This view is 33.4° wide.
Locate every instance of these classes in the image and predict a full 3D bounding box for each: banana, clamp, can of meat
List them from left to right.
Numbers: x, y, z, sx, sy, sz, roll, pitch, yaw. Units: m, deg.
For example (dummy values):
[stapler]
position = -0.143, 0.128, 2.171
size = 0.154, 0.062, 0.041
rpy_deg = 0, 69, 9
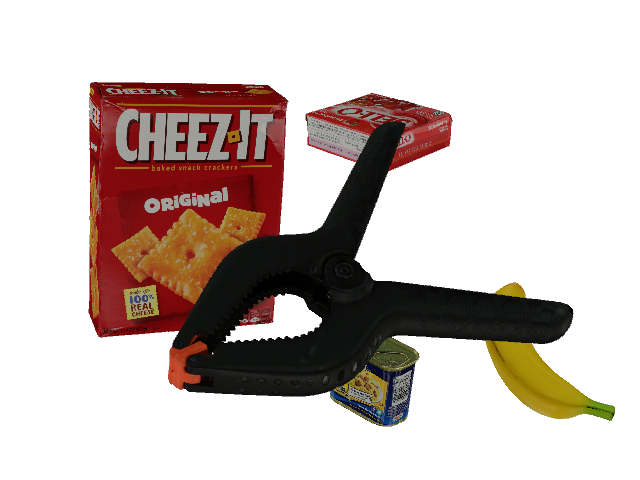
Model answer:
[clamp]
position = 0.009, 0.017, 0.571
size = 0.209, 0.165, 0.036
rpy_deg = -19, -32, -22
[can of meat]
position = 0.060, 0.156, 1.234
size = 0.102, 0.084, 0.057
rpy_deg = 25, 31, 37
[banana]
position = 0.178, 0.096, 0.924
size = 0.069, 0.037, 0.198
rpy_deg = 7, 29, -20

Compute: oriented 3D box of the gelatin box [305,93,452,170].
[gelatin box]
position = 0.044, -0.085, 0.820
size = 0.073, 0.030, 0.089
rpy_deg = -23, 31, -36

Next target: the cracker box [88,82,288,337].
[cracker box]
position = -0.119, -0.027, 0.941
size = 0.164, 0.214, 0.072
rpy_deg = -2, 19, -20
